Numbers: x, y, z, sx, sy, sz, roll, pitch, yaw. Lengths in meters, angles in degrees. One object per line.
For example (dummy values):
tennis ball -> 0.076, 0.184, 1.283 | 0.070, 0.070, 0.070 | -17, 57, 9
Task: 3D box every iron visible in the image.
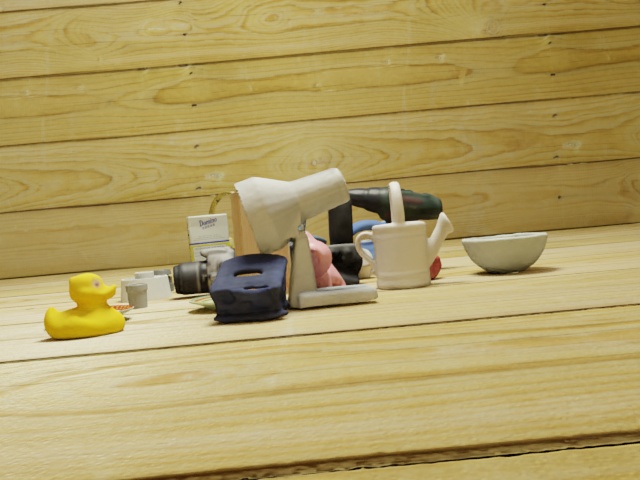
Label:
iron -> 0.114, 0.010, 1.569 | 0.259, 0.141, 0.118 | -6, 1, -39

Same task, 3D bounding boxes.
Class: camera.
camera -> -0.242, 0.068, 1.227 | 0.137, 0.101, 0.143 | -5, 1, -10

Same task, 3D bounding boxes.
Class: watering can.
watering can -> 0.154, -0.011, 1.058 | 0.173, 0.194, 0.100 | -5, 1, -15

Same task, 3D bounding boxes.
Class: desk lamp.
desk lamp -> -0.025, -0.002, 0.900 | 0.203, 0.213, 0.118 | -5, 1, -7

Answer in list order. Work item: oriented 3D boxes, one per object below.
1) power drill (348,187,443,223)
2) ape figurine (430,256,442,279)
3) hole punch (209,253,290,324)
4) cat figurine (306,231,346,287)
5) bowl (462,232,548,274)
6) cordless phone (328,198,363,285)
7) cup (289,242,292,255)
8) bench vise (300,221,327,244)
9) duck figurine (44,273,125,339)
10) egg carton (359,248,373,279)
power drill -> 0.175, -0.025, 1.344 | 0.229, 0.208, 0.075 | -5, 1, 1
ape figurine -> 0.201, 0.034, 1.147 | 0.077, 0.092, 0.076 | -5, 1, 21
hole punch -> -0.097, 0.067, 0.821 | 0.108, 0.091, 0.101 | -5, 1, 6
cat figurine -> -0.003, 0.042, 0.986 | 0.067, 0.118, 0.128 | -5, 1, 20
bowl -> 0.372, 0.028, 1.150 | 0.167, 0.075, 0.167 | -5, 1, 0
cordless phone -> 0.011, 0.004, 1.169 | 0.148, 0.185, 0.094 | -6, 1, -24
cup -> -0.084, 0.055, 1.368 | 0.117, 0.095, 0.092 | -5, 1, 28
bench vise -> -0.054, -0.014, 1.557 | 0.121, 0.220, 0.208 | -5, 1, 18
duck figurine -> -0.330, 0.090, 0.801 | 0.105, 0.086, 0.077 | -5, 1, -15
egg carton -> 0.045, 0.057, 1.300 | 0.150, 0.069, 0.107 | -5, 1, -16
